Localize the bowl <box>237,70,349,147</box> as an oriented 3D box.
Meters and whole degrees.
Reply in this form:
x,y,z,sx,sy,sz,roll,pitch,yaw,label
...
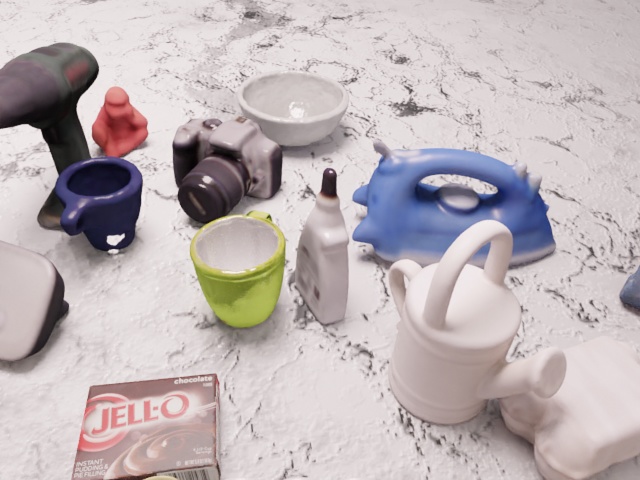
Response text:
x,y,z,sx,sy,sz,roll,pitch,yaw,label
-0.041,-0.190,0.868,0.167,0.075,0.167,3,41,-2,bowl

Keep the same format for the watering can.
x,y,z,sx,sy,sz,roll,pitch,yaw,label
0.128,0.068,0.495,0.172,0.194,0.101,23,44,20,watering can

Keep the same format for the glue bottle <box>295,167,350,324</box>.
x,y,z,sx,sy,sz,roll,pitch,yaw,label
0.005,0.002,0.576,0.037,0.173,0.078,-15,45,-21,glue bottle

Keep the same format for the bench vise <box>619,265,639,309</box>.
x,y,z,sx,sy,sz,roll,pitch,yaw,label
0.417,-0.026,0.611,0.121,0.220,0.207,15,42,12,bench vise

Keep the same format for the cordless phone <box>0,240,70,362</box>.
x,y,z,sx,sy,sz,roll,pitch,yaw,label
-0.318,0.016,0.521,0.147,0.185,0.094,12,42,9,cordless phone

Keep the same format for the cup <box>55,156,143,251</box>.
x,y,z,sx,sy,sz,roll,pitch,yaw,label
-0.246,-0.025,0.644,0.091,0.095,0.118,10,41,6,cup

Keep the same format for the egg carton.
x,y,z,sx,sy,sz,roll,pitch,yaw,label
0.239,0.148,0.509,0.150,0.069,0.107,-14,44,-20,egg carton

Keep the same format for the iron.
x,y,z,sx,sy,sz,roll,pitch,yaw,label
0.169,-0.049,0.674,0.258,0.141,0.118,4,41,-1,iron

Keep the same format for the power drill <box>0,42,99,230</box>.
x,y,z,sx,sy,sz,roll,pitch,yaw,label
-0.304,-0.119,0.660,0.075,0.208,0.229,2,41,-3,power drill

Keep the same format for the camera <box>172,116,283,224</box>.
x,y,z,sx,sy,sz,roll,pitch,yaw,label
-0.135,-0.094,0.729,0.143,0.101,0.137,17,43,14,camera

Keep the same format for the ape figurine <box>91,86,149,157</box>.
x,y,z,sx,sy,sz,roll,pitch,yaw,label
-0.285,-0.173,0.812,0.078,0.092,0.076,-5,42,-10,ape figurine
